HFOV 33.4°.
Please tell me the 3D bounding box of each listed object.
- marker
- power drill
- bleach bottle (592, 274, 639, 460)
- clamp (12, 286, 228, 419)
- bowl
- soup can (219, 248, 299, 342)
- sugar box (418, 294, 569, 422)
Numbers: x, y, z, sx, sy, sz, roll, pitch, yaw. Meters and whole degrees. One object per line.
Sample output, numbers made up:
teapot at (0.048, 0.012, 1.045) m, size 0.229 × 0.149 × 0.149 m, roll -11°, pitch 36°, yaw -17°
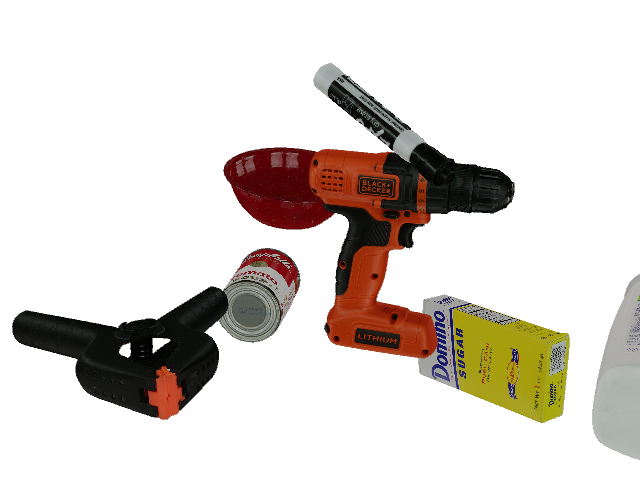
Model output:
marker at (0.039, -0.071, 0.661) m, size 0.020 × 0.020 × 0.121 m, roll 0°, pitch 36°, yaw -49°
power drill at (0.078, 0.011, 0.979) m, size 0.184 × 0.188 × 0.057 m, roll 8°, pitch 19°, yaw 14°
bleach bottle at (0.258, 0.072, 0.752) m, size 0.103 × 0.068 × 0.250 m, roll 11°, pitch 21°, yaw 19°
clamp at (-0.117, 0.072, 0.747) m, size 0.164 × 0.036 × 0.210 m, roll -10°, pitch 15°, yaw -24°
bowl at (-0.037, -0.057, 1.276) m, size 0.162 × 0.055 × 0.162 m, roll 5°, pitch 26°, yaw -3°
soup can at (-0.064, 0.056, 1.102) m, size 0.068 × 0.068 × 0.102 m, roll 0°, pitch 18°, yaw 10°
sugar box at (0.186, 0.126, 1.171) m, size 0.048 × 0.093 × 0.177 m, roll -10°, pitch 18°, yaw -44°
